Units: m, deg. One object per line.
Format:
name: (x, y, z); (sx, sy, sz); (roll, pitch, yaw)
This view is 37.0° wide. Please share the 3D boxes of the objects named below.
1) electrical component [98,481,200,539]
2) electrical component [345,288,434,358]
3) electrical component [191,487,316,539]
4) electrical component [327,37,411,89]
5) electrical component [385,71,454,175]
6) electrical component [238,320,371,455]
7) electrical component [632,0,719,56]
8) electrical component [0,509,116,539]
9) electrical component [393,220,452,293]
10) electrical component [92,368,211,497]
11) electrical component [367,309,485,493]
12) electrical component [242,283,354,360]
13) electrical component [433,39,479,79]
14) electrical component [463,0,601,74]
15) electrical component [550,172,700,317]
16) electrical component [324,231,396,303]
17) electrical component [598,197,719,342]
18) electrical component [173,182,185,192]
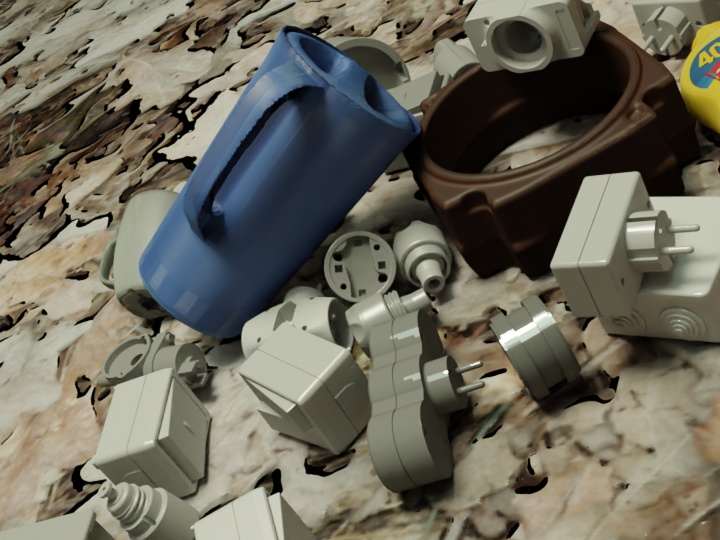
electrical component: (-0.147, 0.169, 0.744); (0.040, 0.078, 0.040); (-32, 36, 27)
electrical component: (0.024, 0.035, 0.803); (0.062, 0.043, 0.043); (-28, 34, 4)
electrical component: (-0.057, 0.189, 0.655); (0.061, 0.061, 0.096); (-30, 34, 3)
electrical component: (-0.011, -0.174, 1.042); (0.108, 0.108, 0.060); (-37, 29, -8)
electrical component: (0.045, -0.135, 0.985); (0.096, 0.061, 0.061); (-12, 39, 27)
electrical component: (-0.042, 0.085, 0.775); (0.061, 0.061, 0.096); (-46, 37, -20)
electrical component: (0.266, -0.209, 0.916); (0.066, 0.047, 0.076); (11, 52, 45)
electrical component: (-0.220, 0.224, 0.751); (0.100, 0.048, 0.099); (-18, 37, 20)
electrical component: (0.051, -0.007, 0.835); (0.043, 0.043, 0.062); (-27, 36, 8)
electrical component: (-0.152, 0.121, 0.816); (0.061, 0.061, 0.096); (-19, 36, 18)
electrical component: (0.049, 0.080, 0.718); (0.074, 0.052, 0.138); (-20, 36, 17)
electrical component: (-0.046, 0.040, 0.852); (0.077, 0.043, 0.079); (-16, 37, 23)
electrical component: (0.094, -0.193, 1.035); (0.043, 0.043, 0.081); (-31, 34, 2)
electrical component: (0.134, -0.193, 0.846); (0.089, 0.050, 0.055); (-3, 43, 37)
electrical component: (0.169, -0.017, 0.660); (0.076, 0.047, 0.083); (-3, 43, 35)
electrical component: (0.000, 0.000, 0.845); (0.055, 0.055, 0.047); (-35, -5, -4)
electrical component: (0.204, -0.001, 0.701); (0.100, 0.048, 0.099); (3, 47, 41)
electrical component: (-0.146, -0.065, 1.063); (0.081, 0.043, 0.043); (6, 50, 43)
